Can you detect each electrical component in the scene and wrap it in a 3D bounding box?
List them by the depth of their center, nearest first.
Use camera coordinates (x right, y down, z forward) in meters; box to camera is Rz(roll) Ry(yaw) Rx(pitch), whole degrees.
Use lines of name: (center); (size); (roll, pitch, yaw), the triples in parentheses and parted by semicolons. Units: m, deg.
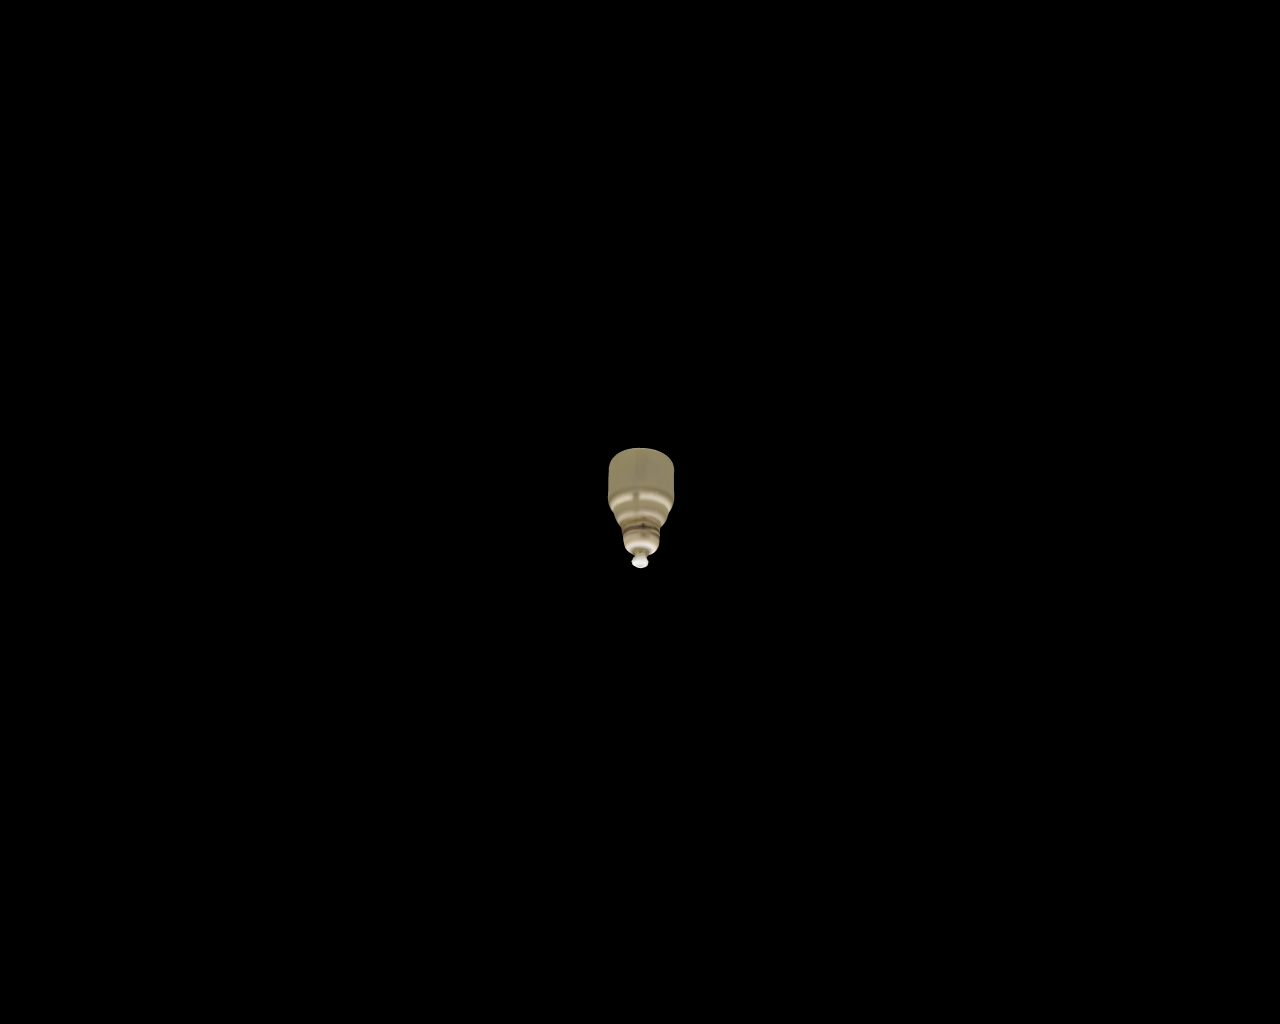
electrical component: (0.001, -0.003, 0.650); (0.040, 0.078, 0.040); (0, -29, 0)
